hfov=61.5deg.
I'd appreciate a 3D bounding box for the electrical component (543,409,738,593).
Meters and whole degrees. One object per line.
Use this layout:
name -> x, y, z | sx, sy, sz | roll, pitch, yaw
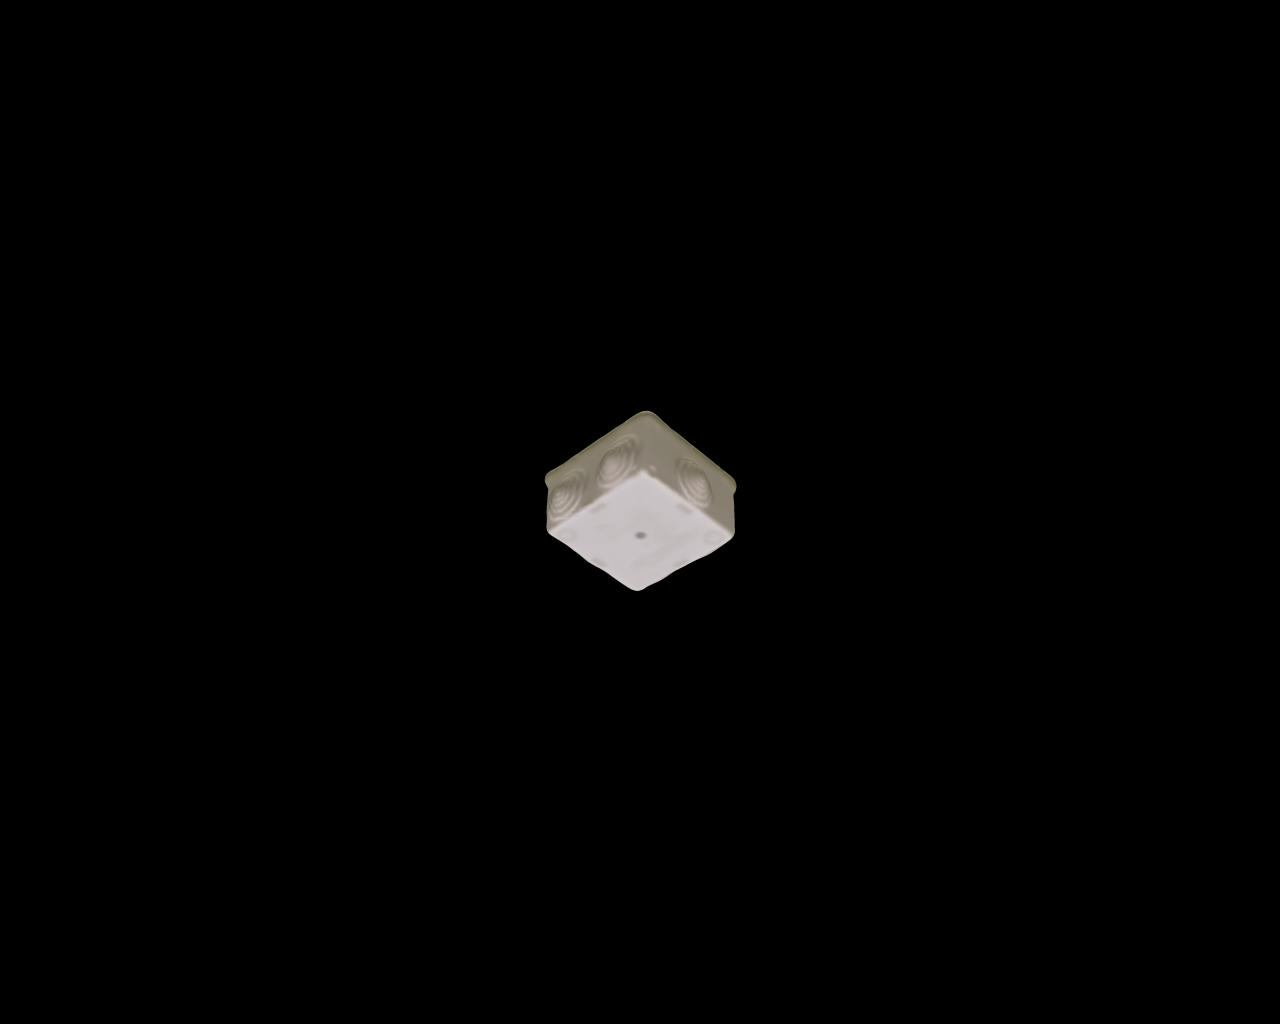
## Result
electrical component -> 0.001, -0.003, 0.650 | 0.099, 0.048, 0.099 | -31, -50, 30
